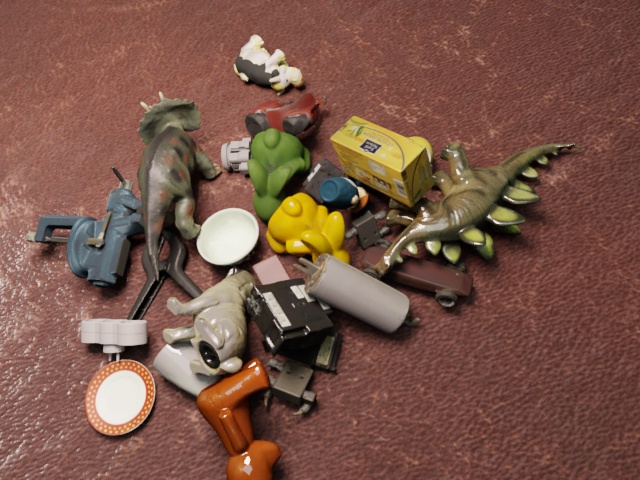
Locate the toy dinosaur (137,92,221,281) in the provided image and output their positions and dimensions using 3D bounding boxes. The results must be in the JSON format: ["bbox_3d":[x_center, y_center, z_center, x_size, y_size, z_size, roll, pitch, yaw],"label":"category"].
[{"bbox_3d":[-0.289,-0.132,1.016,0.131,0.191,0.405,-15,42,10],"label":"toy dinosaur"}]

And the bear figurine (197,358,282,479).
[{"bbox_3d":[-0.107,0.303,0.840,0.132,0.120,0.196,-29,85,-11],"label":"bear figurine"}]

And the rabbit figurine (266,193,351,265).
[{"bbox_3d":[-0.002,-0.003,0.982,0.122,0.162,0.173,-35,83,-22],"label":"rabbit figurine"}]

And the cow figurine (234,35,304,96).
[{"bbox_3d":[-0.116,-0.374,1.195,0.098,0.068,0.167,-46,65,-7],"label":"cow figurine"}]

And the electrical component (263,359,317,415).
[{"bbox_3d":[-0.051,0.252,0.918,0.102,0.045,0.078,13,40,10],"label":"electrical component"}]

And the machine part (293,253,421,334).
[{"bbox_3d":[0.063,0.092,0.914,0.243,0.079,0.079,28,69,-16],"label":"machine part"}]

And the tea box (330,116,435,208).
[{"bbox_3d":[0.108,-0.137,0.930,0.068,0.098,0.170,-44,52,-14],"label":"tea box"}]

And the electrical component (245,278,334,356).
[{"bbox_3d":[-0.043,0.125,0.902,0.134,0.058,0.115,-4,49,-40],"label":"electrical component"}]

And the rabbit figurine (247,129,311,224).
[{"bbox_3d":[-0.084,-0.118,1.044,0.121,0.159,0.170,6,82,0],"label":"rabbit figurine"}]

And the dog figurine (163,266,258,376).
[{"bbox_3d":[-0.146,0.134,0.919,0.172,0.121,0.190,45,42,17],"label":"dog figurine"}]

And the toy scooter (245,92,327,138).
[{"bbox_3d":[-0.062,-0.261,1.116,0.184,0.075,0.135,10,44,45],"label":"toy scooter"}]

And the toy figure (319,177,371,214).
[{"bbox_3d":[0.055,-0.078,0.991,0.058,0.154,0.064,-42,66,20],"label":"toy figure"}]

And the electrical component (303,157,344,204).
[{"bbox_3d":[0.004,-0.120,1.053,0.048,0.119,0.075,37,95,-10],"label":"electrical component"}]

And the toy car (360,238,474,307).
[{"bbox_3d":[0.171,0.061,0.967,0.202,0.053,0.089,16,49,13],"label":"toy car"}]

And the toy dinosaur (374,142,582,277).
[{"bbox_3d":[0.284,-0.076,0.985,0.471,0.105,0.199,-40,67,-15],"label":"toy dinosaur"}]

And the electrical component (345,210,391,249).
[{"bbox_3d":[0.089,-0.015,1.008,0.094,0.063,0.021,-31,36,-14],"label":"electrical component"}]

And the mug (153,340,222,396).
[{"bbox_3d":[-0.217,0.217,0.942,0.107,0.080,0.109,40,67,11],"label":"mug"}]

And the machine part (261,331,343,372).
[{"bbox_3d":[-0.032,0.184,0.949,0.139,0.039,0.084,9,76,10],"label":"machine part"}]

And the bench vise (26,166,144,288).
[{"bbox_3d":[-0.453,-0.021,1.045,0.241,0.128,0.223,3,81,9],"label":"bench vise"}]

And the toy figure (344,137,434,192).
[{"bbox_3d":[0.134,-0.148,1.053,0.180,0.082,0.089,-16,63,4],"label":"toy figure"}]
